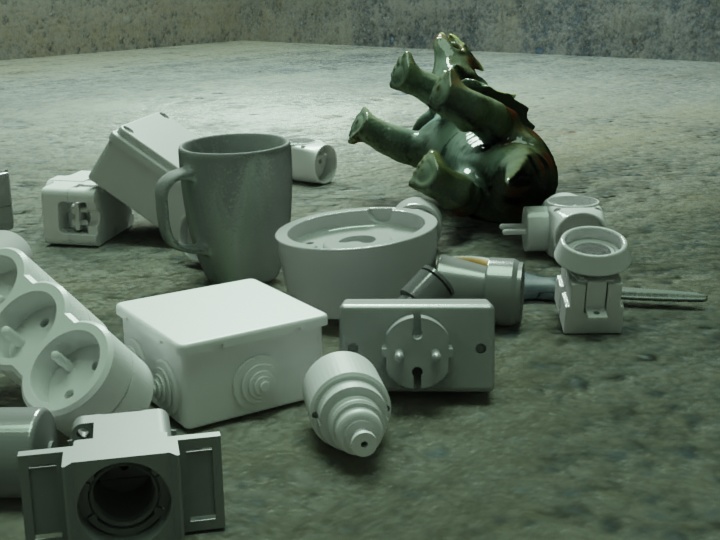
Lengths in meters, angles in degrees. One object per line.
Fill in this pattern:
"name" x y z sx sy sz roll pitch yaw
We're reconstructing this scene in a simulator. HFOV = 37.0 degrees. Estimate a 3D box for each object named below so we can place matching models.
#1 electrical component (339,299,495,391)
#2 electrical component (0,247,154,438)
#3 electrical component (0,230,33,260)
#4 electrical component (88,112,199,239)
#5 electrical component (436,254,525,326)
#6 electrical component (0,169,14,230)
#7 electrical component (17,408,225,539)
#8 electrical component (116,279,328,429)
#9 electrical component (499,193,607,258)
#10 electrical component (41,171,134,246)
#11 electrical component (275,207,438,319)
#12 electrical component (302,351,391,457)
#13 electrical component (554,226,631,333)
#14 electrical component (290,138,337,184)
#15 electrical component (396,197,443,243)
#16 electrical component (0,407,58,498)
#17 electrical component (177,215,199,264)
"electrical component" 0.030 0.042 0.573 0.083 0.047 0.075 0 3 2
"electrical component" -0.155 0.046 0.567 0.052 0.073 0.138 -48 50 -11
"electrical component" -0.264 0.002 0.759 0.043 0.043 0.081 -1 15 0
"electrical component" -0.164 -0.082 0.945 0.109 0.056 0.108 35 18 -1
"electrical component" 0.078 0.013 0.703 0.055 0.045 0.045 3 16 12
"electrical component" -0.347 -0.055 0.933 0.062 0.061 0.096 11 19 36
"electrical component" -0.099 0.088 0.453 0.081 0.042 0.064 -4 12 -12
"electrical component" -0.076 0.044 0.592 0.100 0.048 0.100 -11 19 -32
"electrical component" 0.153 -0.034 0.869 0.079 0.044 0.077 -1 16 0
"electrical component" -0.244 -0.056 0.951 0.056 0.050 0.089 3 16 9
"electrical component" 0.000 0.000 0.720 0.108 0.060 0.108 -5 17 1
"electrical component" -0.005 0.068 0.520 0.040 0.040 0.078 -3 16 -9
"electrical component" 0.148 0.005 0.691 0.048 0.055 0.066 -1 30 2
"electrical component" -0.059 -0.124 1.198 0.077 0.044 0.079 9 19 32
"electrical component" 0.046 -0.034 0.875 0.043 0.043 0.062 0 17 4
"electrical component" -0.172 0.081 0.480 0.078 0.040 0.040 0 16 1
"electrical component" -0.112 -0.029 0.862 0.066 0.048 0.055 11 12 35
